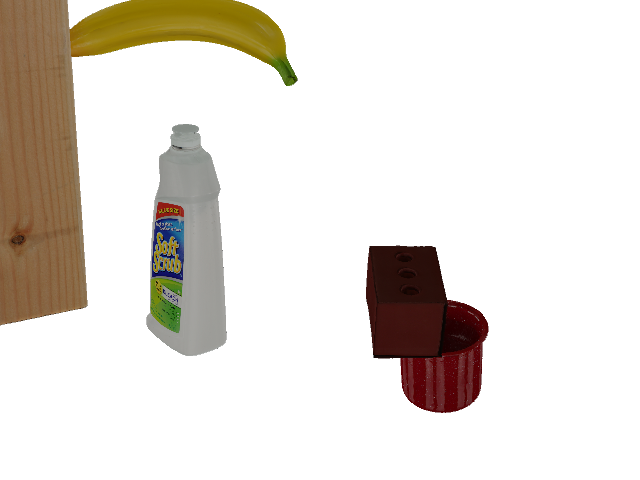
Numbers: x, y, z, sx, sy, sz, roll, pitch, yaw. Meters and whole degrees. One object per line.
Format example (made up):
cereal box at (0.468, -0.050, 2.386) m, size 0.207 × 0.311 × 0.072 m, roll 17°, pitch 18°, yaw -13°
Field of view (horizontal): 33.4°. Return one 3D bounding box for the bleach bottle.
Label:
bleach bottle at (-0.147, -0.005, 1.156) m, size 0.067 × 0.251 × 0.103 m, roll -17°, pitch 31°, yaw -34°

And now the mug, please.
mug at (0.129, 0.113, 1.085) m, size 0.093 × 0.081 × 0.117 m, roll 20°, pitch 39°, yaw 33°

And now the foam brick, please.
foam brick at (0.063, 0.045, 0.795) m, size 0.053 × 0.051 × 0.078 m, roll -1°, pitch 32°, yaw -2°

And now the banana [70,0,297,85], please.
banana at (-0.114, -0.174, 0.884) m, size 0.198 × 0.069 × 0.037 m, roll 6°, pitch -34°, yaw 0°

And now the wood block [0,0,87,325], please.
wood block at (-0.193, -0.063, 0.606) m, size 0.090 × 0.206 × 0.090 m, roll -11°, pitch 27°, yaw -27°
